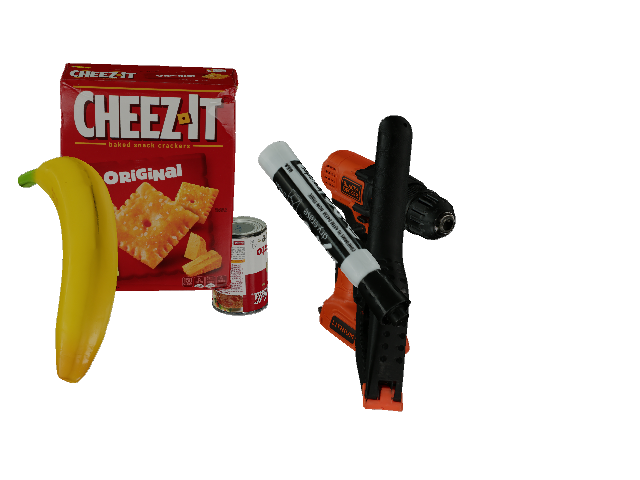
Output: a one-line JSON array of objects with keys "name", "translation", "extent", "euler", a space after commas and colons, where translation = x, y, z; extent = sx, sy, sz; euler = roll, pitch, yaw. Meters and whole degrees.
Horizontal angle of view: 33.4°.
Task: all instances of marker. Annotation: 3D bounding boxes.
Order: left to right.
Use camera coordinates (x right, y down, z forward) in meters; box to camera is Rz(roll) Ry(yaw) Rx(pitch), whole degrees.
[{"name": "marker", "translation": [0.007, -0.004, 0.550], "extent": [0.020, 0.121, 0.020], "euler": [-30, -26, -16]}]

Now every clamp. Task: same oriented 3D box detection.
[{"name": "clamp", "translation": [0.045, 0.023, 0.789], "extent": [0.036, 0.210, 0.165], "euler": [5, -42, -6]}]

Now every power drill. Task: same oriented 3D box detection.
[{"name": "power drill", "translation": [0.059, 0.018, 1.043], "extent": [0.057, 0.188, 0.185], "euler": [-7, 23, -31]}]

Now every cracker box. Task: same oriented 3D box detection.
[{"name": "cracker box", "translation": [-0.165, -0.057, 1.031], "extent": [0.164, 0.214, 0.072], "euler": [1, 23, -8]}]

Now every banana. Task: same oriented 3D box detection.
[{"name": "banana", "translation": [-0.166, 0.003, 0.727], "extent": [0.037, 0.198, 0.070], "euler": [18, -55, -37]}]

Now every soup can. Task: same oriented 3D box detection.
[{"name": "soup can", "translation": [-0.097, 0.029, 1.271], "extent": [0.068, 0.102, 0.068], "euler": [0, 21, 0]}]
